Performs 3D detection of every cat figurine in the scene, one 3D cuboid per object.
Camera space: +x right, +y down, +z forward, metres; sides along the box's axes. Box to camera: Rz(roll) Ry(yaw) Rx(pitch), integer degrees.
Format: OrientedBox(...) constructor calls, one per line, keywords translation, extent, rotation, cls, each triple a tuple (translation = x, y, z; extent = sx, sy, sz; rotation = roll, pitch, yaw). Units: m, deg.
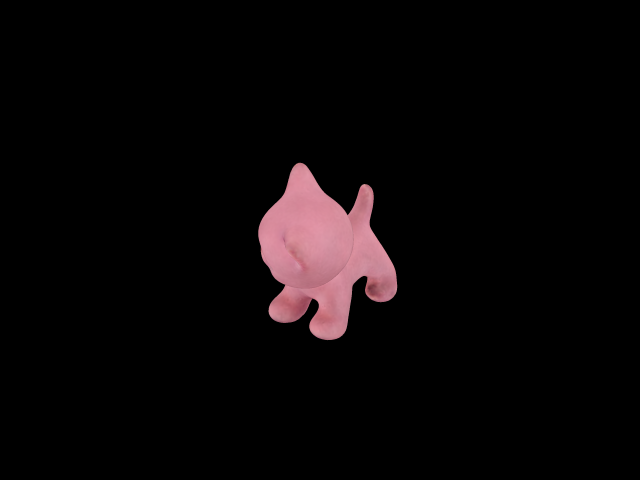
OrientedBox(translation=(0.004, 0.001, 0.400), extent=(0.067, 0.118, 0.128), rotation=(18, 32, 32), cls="cat figurine")
